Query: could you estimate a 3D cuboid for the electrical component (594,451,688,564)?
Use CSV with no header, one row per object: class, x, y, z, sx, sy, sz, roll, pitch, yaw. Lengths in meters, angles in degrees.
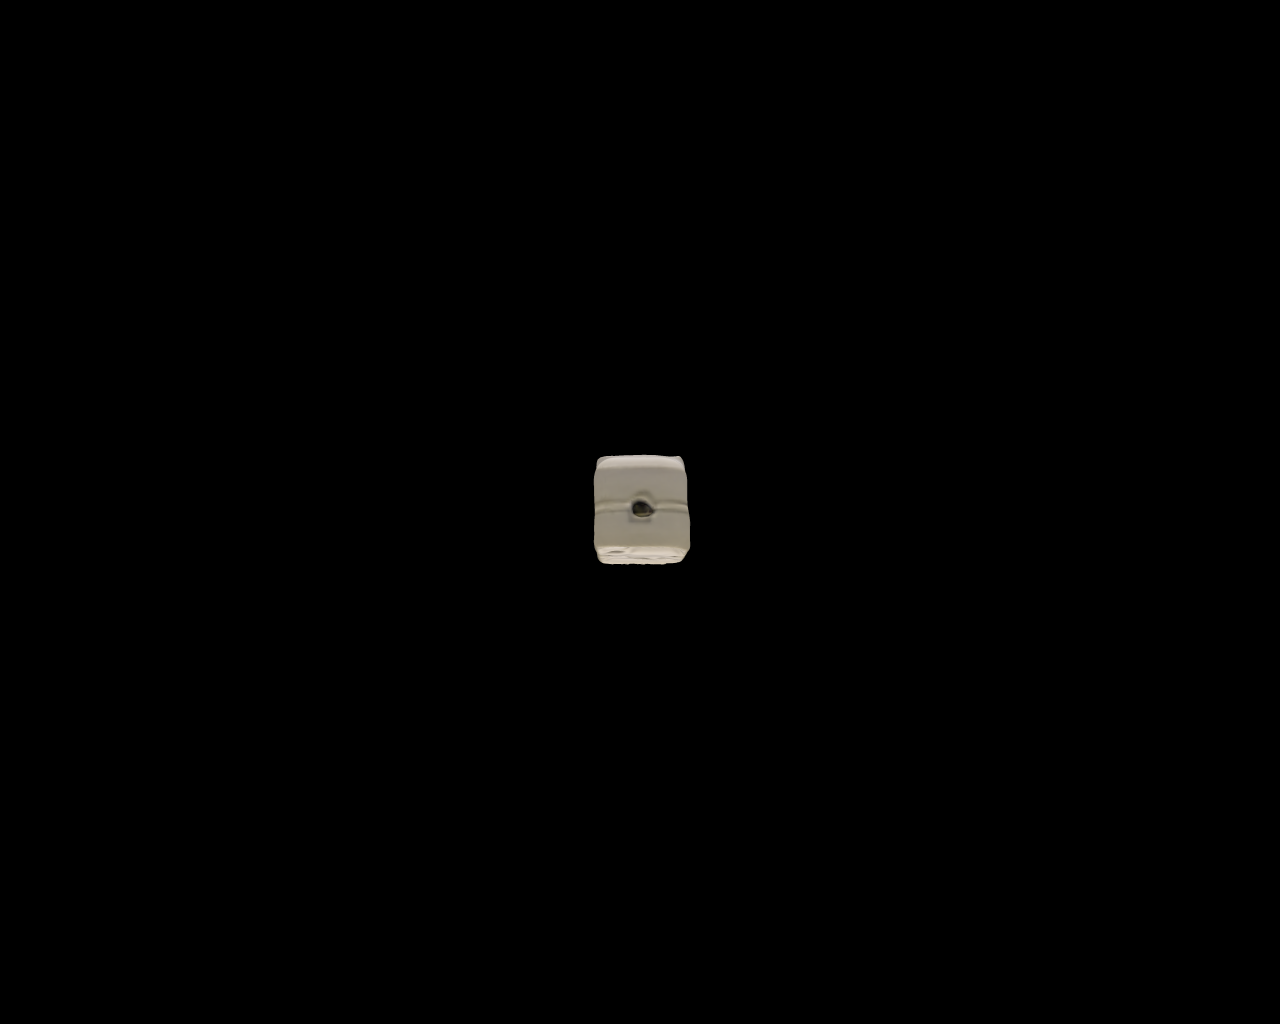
electrical component,0.001,-0.003,0.650,0.054,0.059,0.095,0,-9,0
